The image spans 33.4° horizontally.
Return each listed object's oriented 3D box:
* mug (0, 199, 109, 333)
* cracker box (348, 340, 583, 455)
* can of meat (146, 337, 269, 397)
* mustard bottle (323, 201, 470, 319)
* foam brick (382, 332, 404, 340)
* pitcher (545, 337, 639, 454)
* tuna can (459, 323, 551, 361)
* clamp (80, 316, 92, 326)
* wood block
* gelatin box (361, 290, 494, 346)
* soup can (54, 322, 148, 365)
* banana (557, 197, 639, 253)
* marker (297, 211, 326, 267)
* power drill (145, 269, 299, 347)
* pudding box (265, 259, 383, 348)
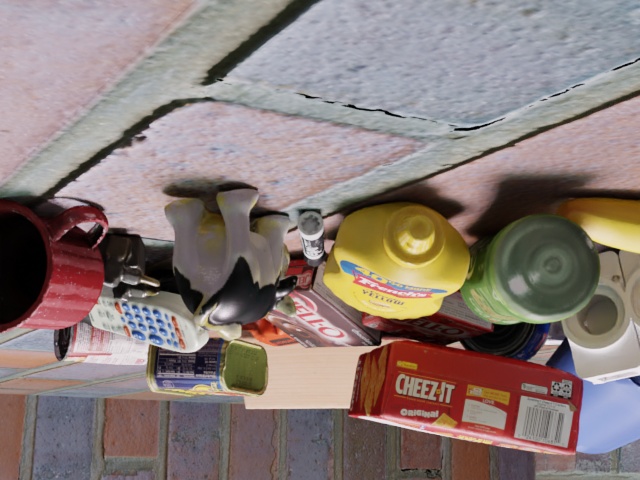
[{"bbox_3d":[-0.200,0.015,0.765,0.117,0.093,0.081,-41,162,11],"label":"mug"},{"bbox_3d":[0.121,0.140,0.953,0.164,0.072,0.214,11,171,-3],"label":"cracker box"},{"bbox_3d":[-0.108,0.124,1.049,0.084,0.057,0.102,-2,168,23],"label":"can of meat"},{"bbox_3d":[0.057,0.013,0.772,0.096,0.058,0.192,18,166,0],"label":"mustard bottle"},{"bbox_3d":[0.094,0.072,1.066,0.078,0.053,0.051,-1,168,6],"label":"foam brick"},{"bbox_3d":[0.287,0.113,0.959,0.149,0.145,0.243,27,157,6],"label":"pitcher"},{"bbox_3d":[0.166,0.071,0.980,0.086,0.086,0.033,-7,164,32],"label":"tuna can"},{"bbox_3d":[-0.276,0.052,1.025,0.164,0.036,0.210,4,165,-16],"label":"clamp"},{"bbox_3d":[0.021,0.126,1.169,0.206,0.091,0.090,-3,-163,16],"label":"wood block"},{"bbox_3d":[0.092,0.064,0.916,0.089,0.030,0.073,18,155,-27],"label":"gelatin box"},{"bbox_3d":[-0.241,0.105,1.201,0.102,0.068,0.069,7,167,-28],"label":"soup can"},{"bbox_3d":[0.259,-0.015,0.701,0.198,0.037,0.069,-6,142,18],"label":"banana"},{"bbox_3d":[-0.005,0.001,0.816,0.020,0.020,0.121,0,168,1],"label":"marker"},{"bbox_3d":[-0.095,0.064,1.030,0.187,0.057,0.185,11,168,-28],"label":"power drill"},{"bbox_3d":[-0.007,0.058,0.958,0.090,0.039,0.113,-5,149,40],"label":"pudding box"}]
